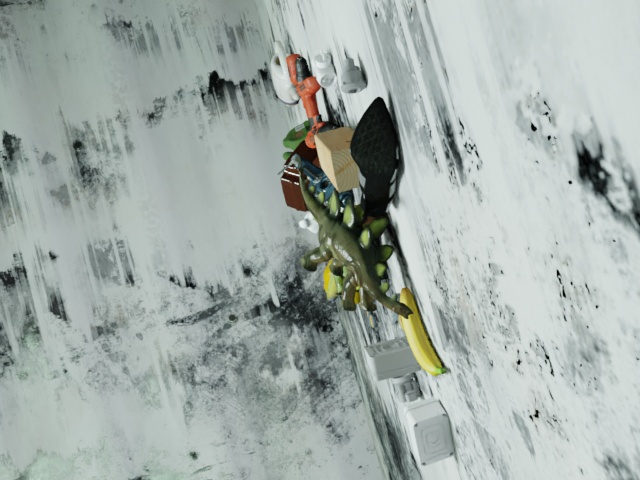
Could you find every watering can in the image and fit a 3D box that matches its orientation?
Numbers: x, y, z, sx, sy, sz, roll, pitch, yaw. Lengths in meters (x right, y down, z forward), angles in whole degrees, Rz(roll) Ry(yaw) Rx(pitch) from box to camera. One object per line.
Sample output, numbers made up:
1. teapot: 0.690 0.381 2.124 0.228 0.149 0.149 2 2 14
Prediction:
1. watering can: -0.121 -0.594 1.948 0.219 0.104 0.355 80 174 -60

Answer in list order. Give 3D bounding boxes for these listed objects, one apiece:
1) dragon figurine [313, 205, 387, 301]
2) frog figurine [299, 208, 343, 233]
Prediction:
1. dragon figurine: 0.051 0.021 1.323 0.404 0.123 0.245 -38 71 62
2. frog figurine: 0.005 -0.085 1.696 0.136 0.159 0.124 99 157 -78
